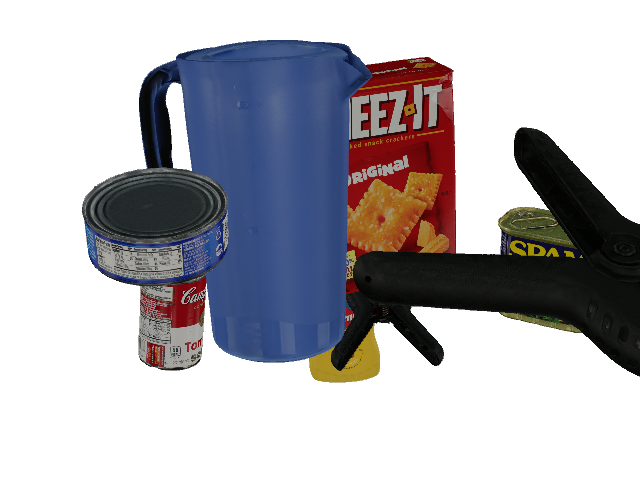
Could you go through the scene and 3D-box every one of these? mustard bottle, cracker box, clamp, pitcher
[{"bbox_3d":[0.033,0.095,1.437,0.096,0.192,0.058,-2,20,-6],"label":"mustard bottle"},{"bbox_3d":[0.049,-0.060,1.050,0.164,0.214,0.072,-11,23,-16],"label":"cracker box"},{"bbox_3d":[0.079,0.079,1.191,0.120,0.171,0.039,7,-42,1],"label":"clamp"},{"bbox_3d":[-0.048,-0.034,0.839,0.144,0.243,0.149,-10,18,-26],"label":"pitcher"},{"bbox_3d":[0.131,0.021,0.507,0.164,0.036,0.210,-32,48,-33],"label":"clamp"}]

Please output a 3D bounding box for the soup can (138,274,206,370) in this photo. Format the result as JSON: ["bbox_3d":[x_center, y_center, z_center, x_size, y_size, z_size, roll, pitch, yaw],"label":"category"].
[{"bbox_3d":[-0.153,0.075,1.101,0.068,0.102,0.068,5,21,-2],"label":"soup can"}]

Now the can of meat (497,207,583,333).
[{"bbox_3d":[0.200,0.026,0.899,0.102,0.084,0.057,12,27,28],"label":"can of meat"}]

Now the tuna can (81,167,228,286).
[{"bbox_3d":[-0.097,-0.009,0.636,0.086,0.034,0.086,0,32,0],"label":"tuna can"}]
